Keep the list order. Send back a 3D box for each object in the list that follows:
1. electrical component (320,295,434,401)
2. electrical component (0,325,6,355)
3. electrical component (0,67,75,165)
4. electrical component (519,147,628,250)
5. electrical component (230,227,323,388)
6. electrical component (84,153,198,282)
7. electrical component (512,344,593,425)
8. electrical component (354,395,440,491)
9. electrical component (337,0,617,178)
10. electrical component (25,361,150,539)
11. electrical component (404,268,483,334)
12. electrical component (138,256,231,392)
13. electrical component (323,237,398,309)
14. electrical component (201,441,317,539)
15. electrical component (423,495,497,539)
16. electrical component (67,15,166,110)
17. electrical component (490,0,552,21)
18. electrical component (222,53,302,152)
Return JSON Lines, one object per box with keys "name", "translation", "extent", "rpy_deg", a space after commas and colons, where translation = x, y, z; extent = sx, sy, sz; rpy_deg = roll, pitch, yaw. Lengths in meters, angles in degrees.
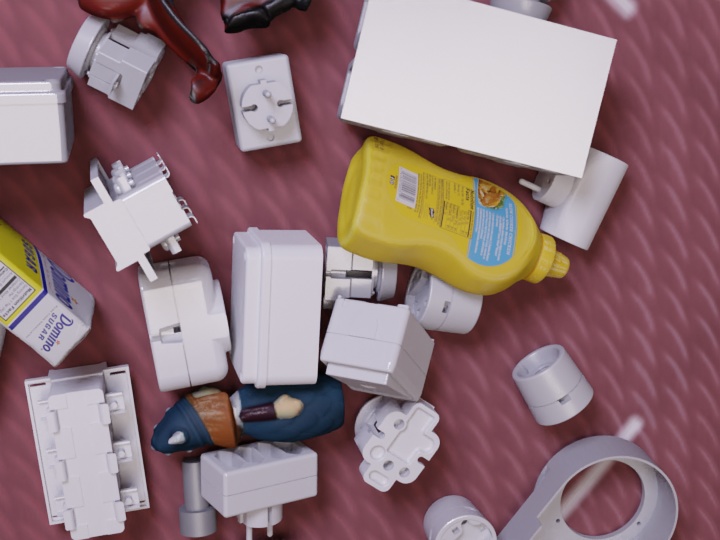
{"name": "electrical component", "translation": [0.016, 0.068, 0.846], "extent": [0.062, 0.096, 0.061], "rpy_deg": [8, 70, 23]}
{"name": "electrical component", "translation": [-0.310, 0.054, 0.805], "extent": [0.079, 0.044, 0.077], "rpy_deg": [14, 100, -15]}
{"name": "electrical component", "translation": [-0.256, -0.107, 0.745], "extent": [0.109, 0.108, 0.056], "rpy_deg": [-3, 106, -11]}
{"name": "electrical component", "translation": [0.168, -0.066, 0.879], "extent": [0.079, 0.043, 0.077], "rpy_deg": [22, 98, -15]}
{"name": "electrical component", "translation": [-0.067, 0.028, 0.833], "extent": [0.057, 0.078, 0.113], "rpy_deg": [0, 103, -15]}
{"name": "electrical component", "translation": [-0.160, -0.045, 0.773], "extent": [0.063, 0.121, 0.078], "rpy_deg": [-30, 107, -7]}
{"name": "electrical component", "translation": [0.162, 0.096, 0.911], "extent": [0.055, 0.055, 0.047], "rpy_deg": [-34, 104, -3]}
{"name": "electrical component", "translation": [0.028, 0.136, 0.890], "extent": [0.058, 0.057, 0.078], "rpy_deg": [34, 94, -17]}
{"name": "electrical component", "translation": [0.085, -0.143, 0.819], "extent": [0.186, 0.060, 0.105], "rpy_deg": [13, 94, -7]}
{"name": "electrical component", "translation": [-0.212, 0.141, 0.837], "extent": [0.079, 0.063, 0.121], "rpy_deg": [-8, 105, -10]}
{"name": "electrical component", "translation": [0.068, 0.024, 0.874], "extent": [0.047, 0.055, 0.055], "rpy_deg": [12, 100, -18]}
{"name": "electrical component", "translation": [-0.134, 0.040, 0.834], "extent": [0.059, 0.053, 0.095], "rpy_deg": [-10, 105, -9]}
{"name": "electrical component", "translation": [0.000, 0.000, 0.858], "extent": [0.055, 0.048, 0.066], "rpy_deg": [3, 103, -5]}
{"name": "electrical component", "translation": [-0.081, 0.183, 0.870], "extent": [0.083, 0.047, 0.075], "rpy_deg": [-7, 105, -31]}
{"name": "electrical component", "translation": [0.085, 0.227, 0.929], "extent": [0.055, 0.047, 0.055], "rpy_deg": [-3, 104, -11]}
{"name": "electrical component", "translation": [-0.178, -0.153, 0.779], "extent": [0.055, 0.066, 0.048], "rpy_deg": [26, 132, -9]}
{"name": "electrical component", "translation": [0.127, -0.220, 0.833], "extent": [0.066, 0.048, 0.055], "rpy_deg": [7, 94, -14]}
{"name": "electrical component", "translation": [-0.071, -0.123, 0.796], "extent": [0.047, 0.076, 0.065], "rpy_deg": [-11, 105, -9]}
